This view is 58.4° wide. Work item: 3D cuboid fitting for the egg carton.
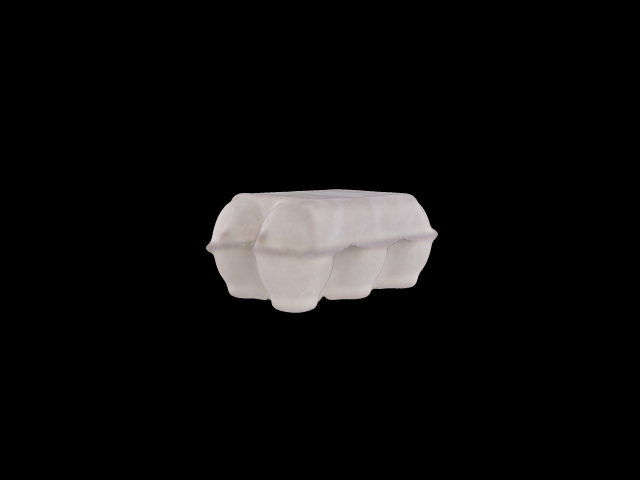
[{"bbox_3d":[0.004,0.001,0.400,0.151,0.069,0.107,-8,11,-43],"label":"egg carton"}]
